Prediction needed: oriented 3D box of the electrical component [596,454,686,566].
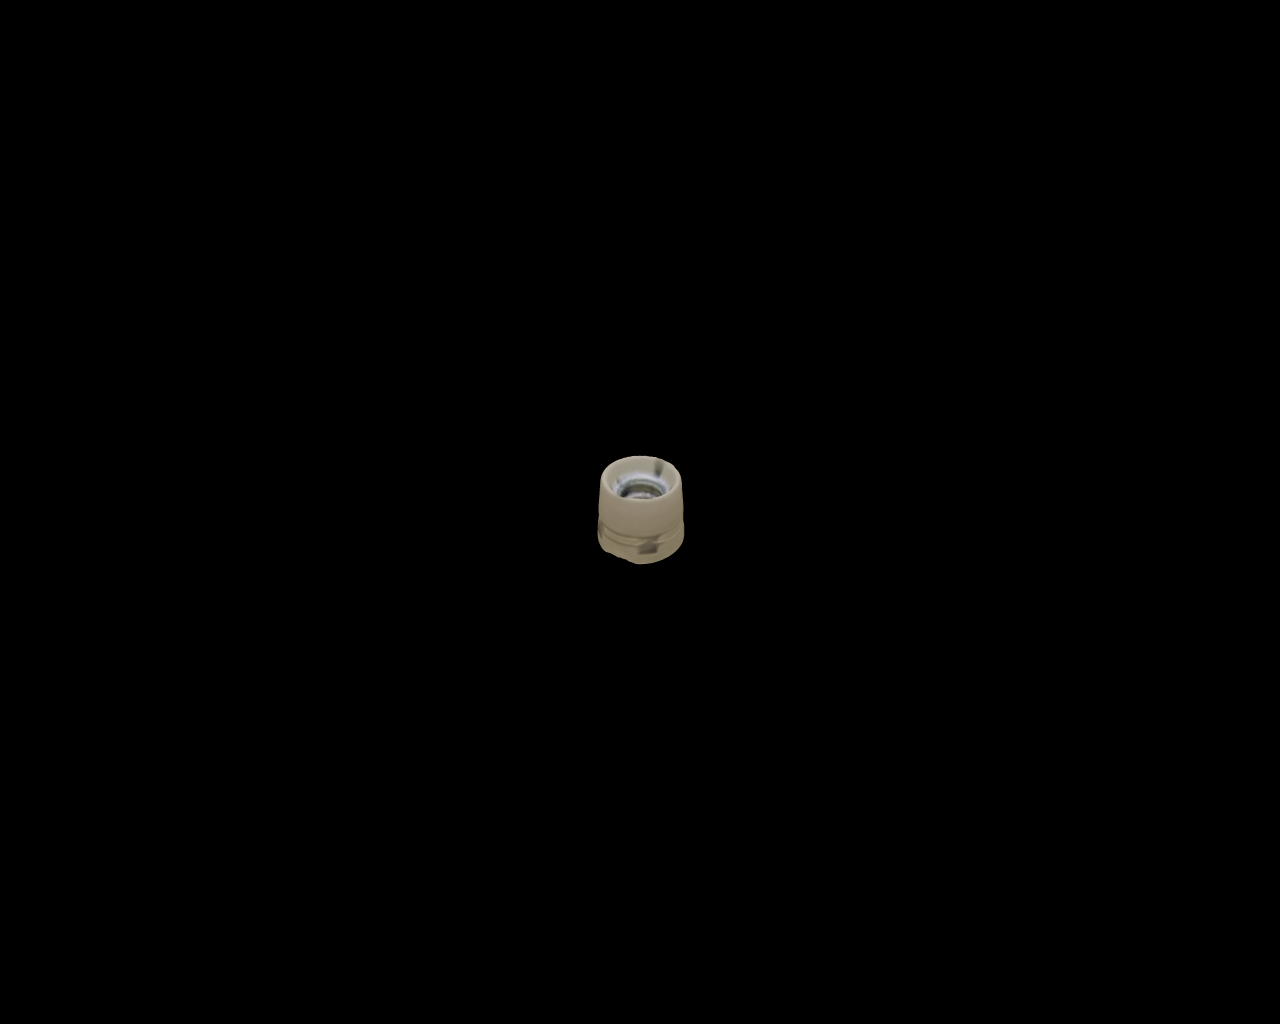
[{"bbox_3d":[0.001,-0.003,0.650,0.055,0.047,0.055,0,38,0],"label":"electrical component"}]
